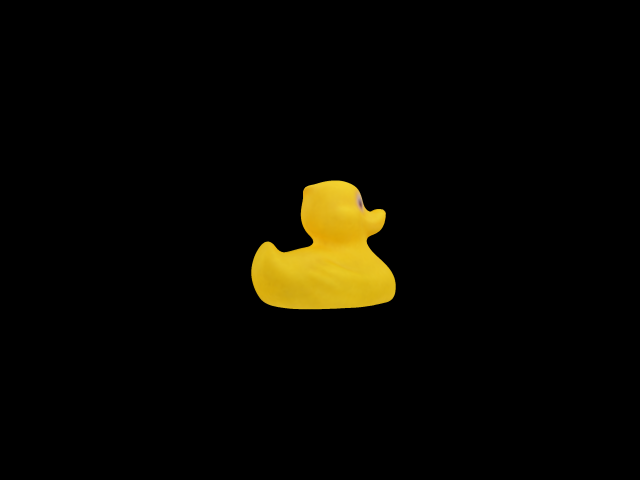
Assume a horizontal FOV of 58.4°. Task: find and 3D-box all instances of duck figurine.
[{"bbox_3d":[0.004,0.001,0.400,0.105,0.086,0.077,-1,4,-23],"label":"duck figurine"}]
